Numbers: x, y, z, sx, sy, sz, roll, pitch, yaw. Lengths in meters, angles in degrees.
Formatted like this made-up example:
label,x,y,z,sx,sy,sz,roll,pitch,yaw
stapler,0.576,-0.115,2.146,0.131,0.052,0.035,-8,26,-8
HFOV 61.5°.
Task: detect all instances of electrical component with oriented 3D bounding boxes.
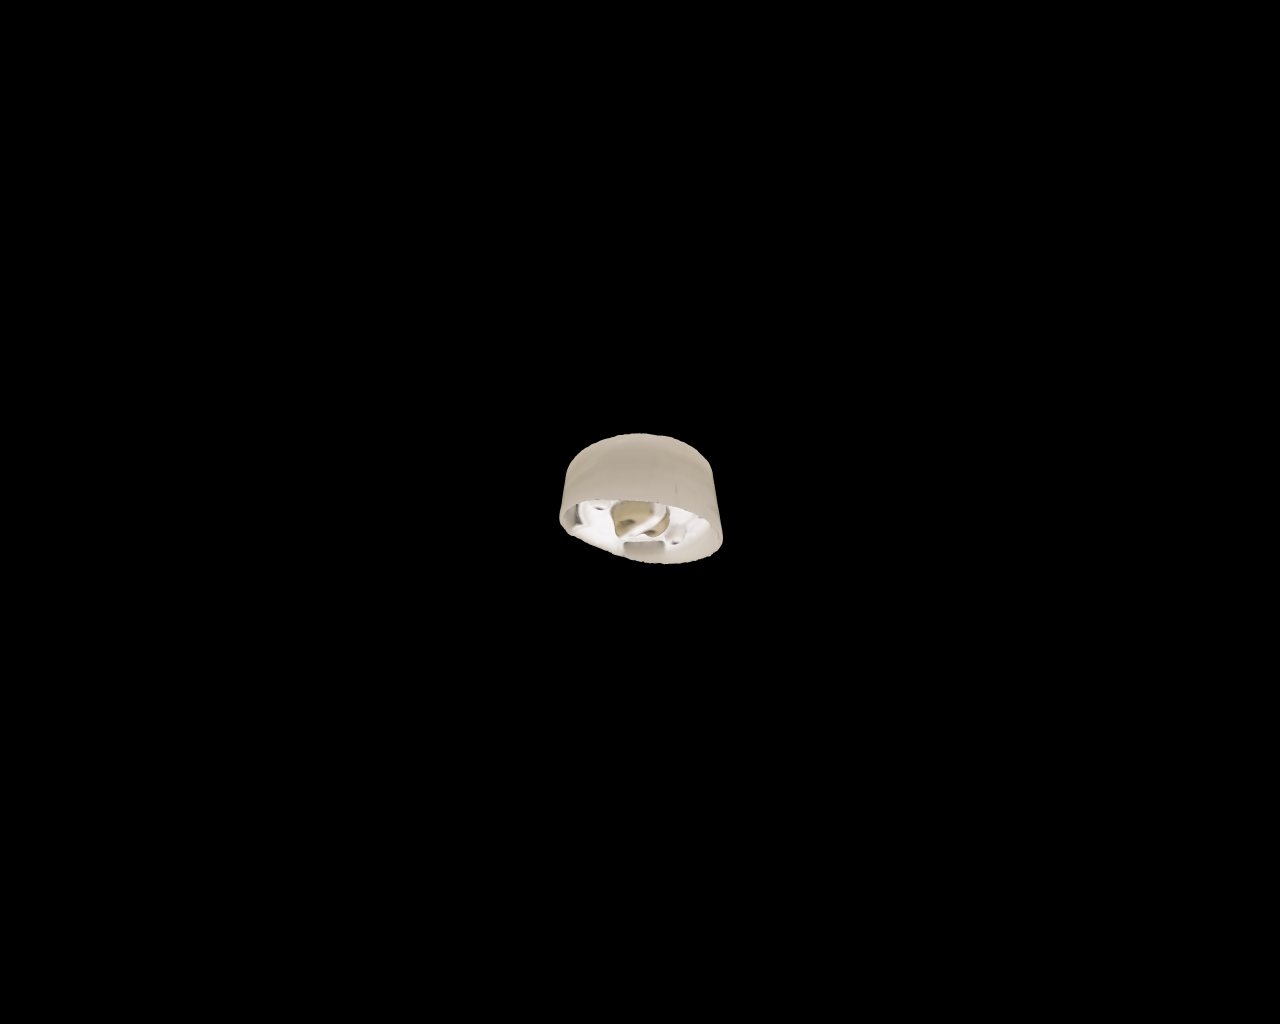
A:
label,x,y,z,sx,sy,sz,roll,pitch,yaw
electrical component,0.001,-0.003,0.650,0.099,0.064,0.099,0,-33,0
